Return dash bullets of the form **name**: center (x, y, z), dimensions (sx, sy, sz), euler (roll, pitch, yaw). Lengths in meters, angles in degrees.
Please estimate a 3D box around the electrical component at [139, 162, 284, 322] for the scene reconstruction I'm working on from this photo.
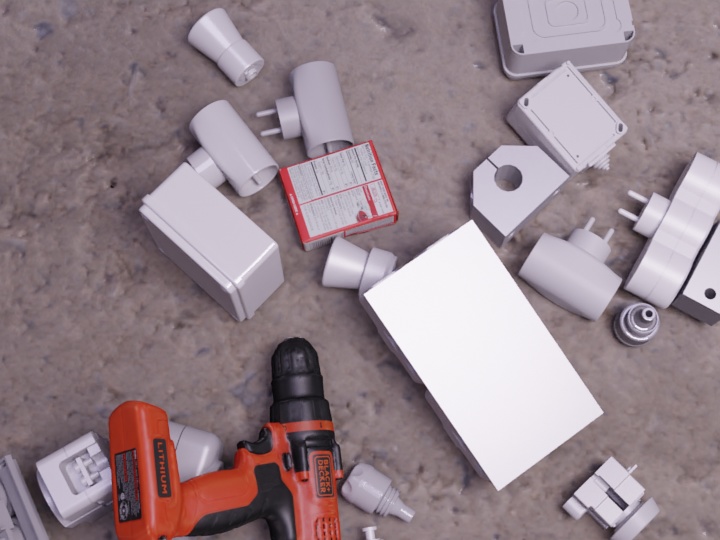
- **electrical component**: center (-0.121, -0.021, 0.894), dimensions (0.109, 0.108, 0.056), euler (41, 77, 10)

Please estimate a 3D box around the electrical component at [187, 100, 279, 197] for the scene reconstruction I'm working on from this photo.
- **electrical component**: center (-0.126, -0.096, 0.947), dimensions (0.079, 0.043, 0.077), euler (-38, 78, -3)

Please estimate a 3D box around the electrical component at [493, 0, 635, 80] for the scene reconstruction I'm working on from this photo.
- **electrical component**: center (0.182, -0.220, 0.970), dimensions (0.113, 0.057, 0.078), euler (-7, 75, -1)

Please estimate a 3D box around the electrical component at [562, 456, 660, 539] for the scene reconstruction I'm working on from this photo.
- **electrical component**: center (0.207, 0.188, 0.868), dimensions (0.066, 0.048, 0.055), euler (-42, 71, -10)

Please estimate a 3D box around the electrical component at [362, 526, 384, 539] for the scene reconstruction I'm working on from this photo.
- **electrical component**: center (0.013, 0.245, 0.857), dimensions (0.040, 0.040, 0.078), euler (-8, 75, -2)

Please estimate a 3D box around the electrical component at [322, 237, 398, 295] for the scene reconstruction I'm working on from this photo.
- **electrical component**: center (0.000, 0.000, 0.920), dimensions (0.055, 0.045, 0.045), euler (17, 76, 4)

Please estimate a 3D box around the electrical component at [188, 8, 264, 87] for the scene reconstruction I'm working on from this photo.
- **electrical component**: center (-0.119, -0.199, 0.977), dimensions (0.044, 0.044, 0.065), euler (-42, 83, -10)

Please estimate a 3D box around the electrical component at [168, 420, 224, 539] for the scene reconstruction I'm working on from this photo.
- **electrical component**: center (-0.147, 0.175, 0.870), dimensions (0.059, 0.053, 0.095), euler (15, 76, 4)

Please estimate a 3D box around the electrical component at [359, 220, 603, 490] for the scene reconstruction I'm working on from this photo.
- **electrical component**: center (0.095, 0.068, 0.875), dimensions (0.105, 0.060, 0.186), euler (-34, 91, -8)

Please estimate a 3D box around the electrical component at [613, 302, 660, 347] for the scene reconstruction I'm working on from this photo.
- **electrical component**: center (0.234, 0.043, 0.897), dimensions (0.035, 0.061, 0.035), euler (0, 75, 0)

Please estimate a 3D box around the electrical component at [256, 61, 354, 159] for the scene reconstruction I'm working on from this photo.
- **electrical component**: center (-0.052, -0.137, 0.957), dimensions (0.079, 0.044, 0.077), euler (-13, 75, -3)

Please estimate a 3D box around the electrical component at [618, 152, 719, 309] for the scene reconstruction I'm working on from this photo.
- **electrical component**: center (0.259, -0.042, 0.924), dimensions (0.074, 0.052, 0.138), euler (28, 78, 8)

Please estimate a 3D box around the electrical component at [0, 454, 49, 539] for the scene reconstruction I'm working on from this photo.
- **electrical component**: center (-0.286, 0.220, 0.848), dimensions (0.079, 0.063, 0.121), euler (-37, 74, 33)

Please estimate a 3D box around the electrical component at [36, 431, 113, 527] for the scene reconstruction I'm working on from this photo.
- **electrical component**: center (-0.218, 0.168, 0.854), dimensions (0.056, 0.089, 0.050), euler (-30, 77, -7)

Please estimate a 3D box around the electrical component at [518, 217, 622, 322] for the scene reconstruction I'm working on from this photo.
- **electrical component**: center (0.189, -0.009, 0.921), dimensions (0.077, 0.043, 0.079), euler (32, 77, 9)

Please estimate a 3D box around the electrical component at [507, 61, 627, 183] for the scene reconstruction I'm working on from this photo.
- **electrical component**: center (0.184, -0.122, 0.945), dimensions (0.062, 0.061, 0.096), euler (-40, 86, -9)

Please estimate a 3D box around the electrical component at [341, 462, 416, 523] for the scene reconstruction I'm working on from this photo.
- **electrical component**: center (0.017, 0.185, 0.876), dimensions (0.061, 0.035, 0.035), euler (32, 78, 6)
